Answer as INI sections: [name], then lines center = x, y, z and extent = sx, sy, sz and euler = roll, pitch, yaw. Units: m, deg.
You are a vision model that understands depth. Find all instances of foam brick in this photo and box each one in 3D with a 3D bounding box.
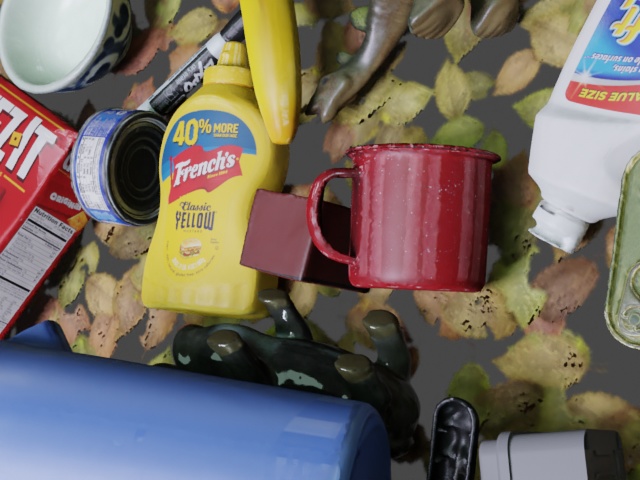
[foam brick]
center = -0.004, 0.001, 0.679
extent = 0.053, 0.078, 0.051
euler = 13, 90, 35

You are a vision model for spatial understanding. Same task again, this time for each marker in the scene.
[marker]
center = -0.091, -0.128, 0.796
extent = 0.121, 0.020, 0.020
euler = -40, 62, 21

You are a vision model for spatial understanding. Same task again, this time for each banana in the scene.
[banana]
center = -0.036, -0.160, 0.725
extent = 0.037, 0.069, 0.198
euler = -10, 58, -2

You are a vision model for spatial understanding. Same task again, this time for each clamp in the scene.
[clamp]
center = 0.066, 0.171, 0.578
extent = 0.039, 0.171, 0.120
euler = 18, 54, 35

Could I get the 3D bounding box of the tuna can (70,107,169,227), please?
[tuna can]
center = -0.138, -0.053, 0.773
extent = 0.034, 0.086, 0.086
euler = 7, 85, 32

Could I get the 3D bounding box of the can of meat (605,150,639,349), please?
[can of meat]
center = 0.190, 0.010, 0.545
extent = 0.058, 0.083, 0.102
euler = 5, 84, 34

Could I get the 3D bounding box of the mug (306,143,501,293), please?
[mug]
center = 0.048, -0.012, 0.630
extent = 0.093, 0.117, 0.081
euler = 176, 98, -68

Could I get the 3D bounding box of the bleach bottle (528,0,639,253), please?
[bleach bottle]
center = 0.193, -0.104, 0.579
extent = 0.103, 0.068, 0.251
euler = 34, 103, 33

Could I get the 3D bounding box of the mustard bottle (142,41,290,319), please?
[mustard bottle]
center = -0.069, -0.043, 0.742
extent = 0.096, 0.058, 0.191
euler = 2, 82, 32

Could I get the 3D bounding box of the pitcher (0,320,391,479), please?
[pitcher]
center = -0.091, 0.142, 0.594
extent = 0.243, 0.144, 0.149
euler = 4, 108, 18

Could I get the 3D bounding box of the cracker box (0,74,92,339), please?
[cracker box]
center = -0.280, -0.020, 0.843
extent = 0.164, 0.072, 0.213
euler = 34, 87, 33
